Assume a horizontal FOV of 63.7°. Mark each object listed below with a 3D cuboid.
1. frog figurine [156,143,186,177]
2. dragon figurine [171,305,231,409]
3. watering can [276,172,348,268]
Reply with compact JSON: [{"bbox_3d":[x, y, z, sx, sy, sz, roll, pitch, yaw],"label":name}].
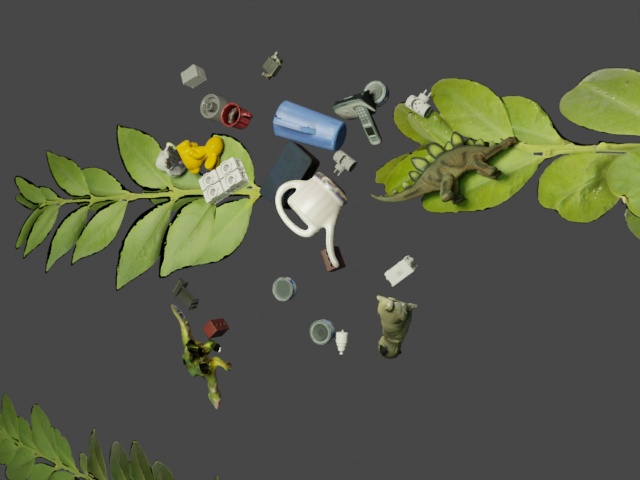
[{"bbox_3d":[-0.617,-0.325,2.150,0.158,0.123,0.138,-25,82,61],"label":"frog figurine"},{"bbox_3d":[-0.477,0.449,1.956,0.413,0.124,0.238,55,136,9],"label":"dragon figurine"},{"bbox_3d":[0.005,-0.089,1.765,0.225,0.103,0.350,-43,76,-4],"label":"watering can"}]
